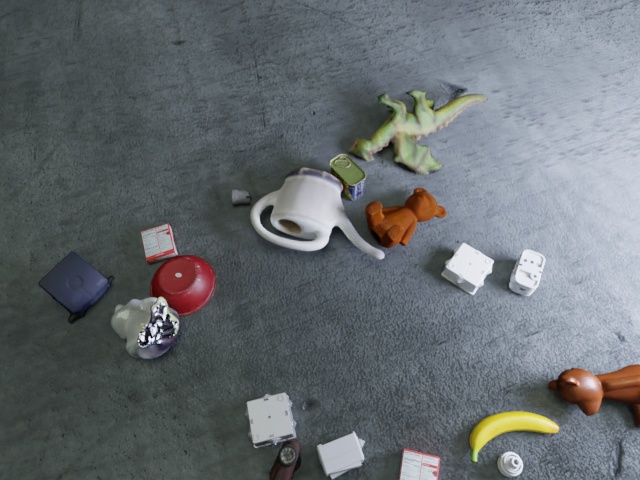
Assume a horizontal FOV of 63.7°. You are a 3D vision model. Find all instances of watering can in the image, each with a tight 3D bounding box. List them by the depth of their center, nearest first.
[{"bbox_3d":[0.004,-0.065,1.284,0.348,0.102,0.229,12,60,9],"label":"watering can"}]

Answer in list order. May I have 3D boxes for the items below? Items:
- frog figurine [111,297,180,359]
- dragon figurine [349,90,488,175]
[{"bbox_3d":[-0.399,0.197,1.160,0.158,0.121,0.139,-11,66,39],"label":"frog figurine"},{"bbox_3d":[0.282,-0.292,1.436,0.410,0.121,0.246,-4,76,1],"label":"dragon figurine"}]
